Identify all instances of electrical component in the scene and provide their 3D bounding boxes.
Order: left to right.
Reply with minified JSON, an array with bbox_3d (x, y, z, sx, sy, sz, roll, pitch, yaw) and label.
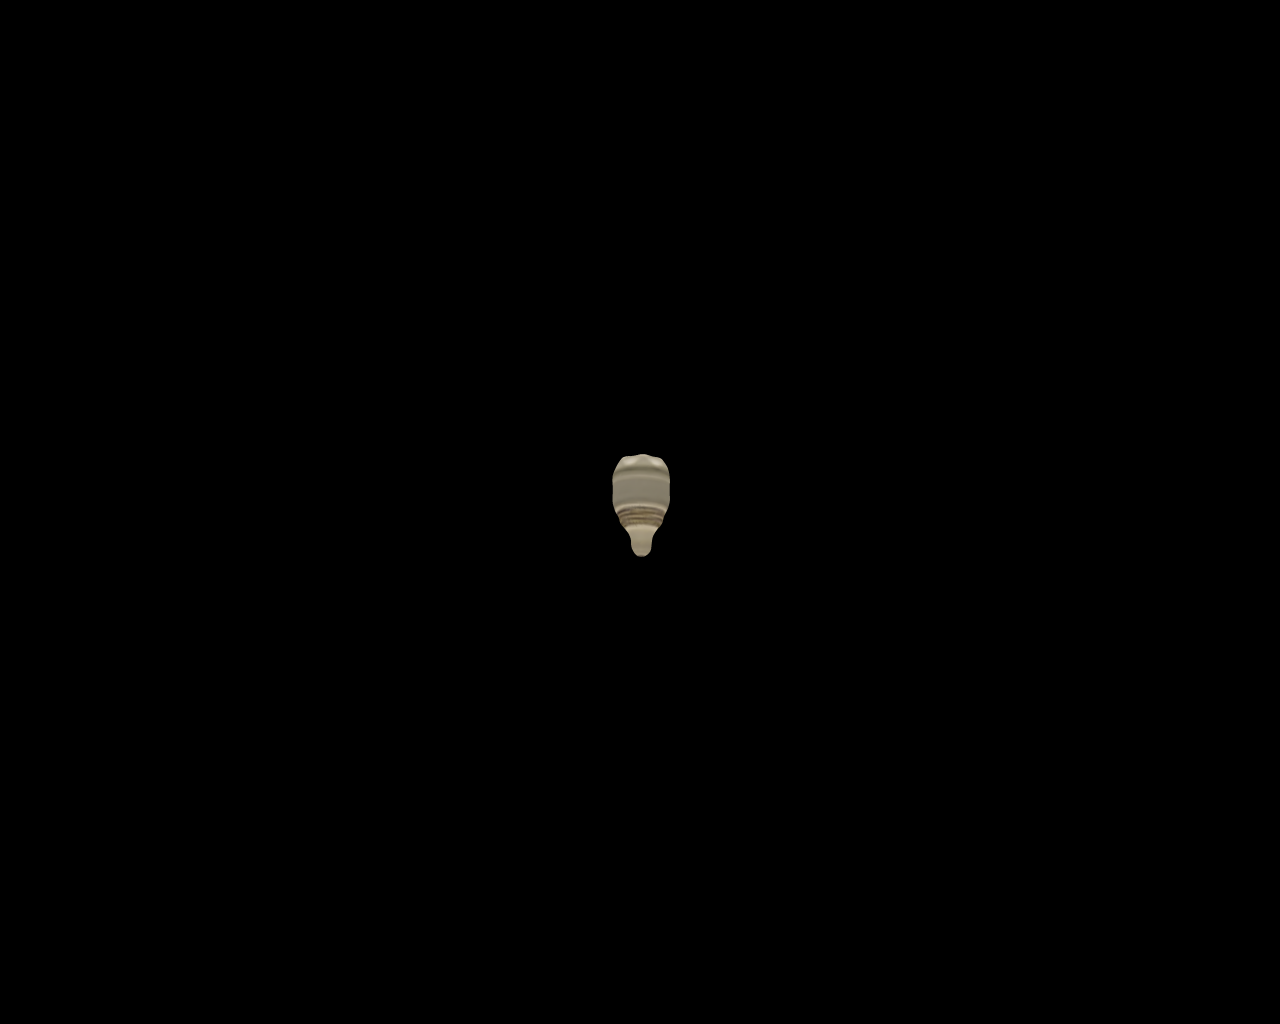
[{"bbox_3d":[0.001,-0.003,0.650,0.035,0.061,0.035,0,-15,0],"label":"electrical component"}]
